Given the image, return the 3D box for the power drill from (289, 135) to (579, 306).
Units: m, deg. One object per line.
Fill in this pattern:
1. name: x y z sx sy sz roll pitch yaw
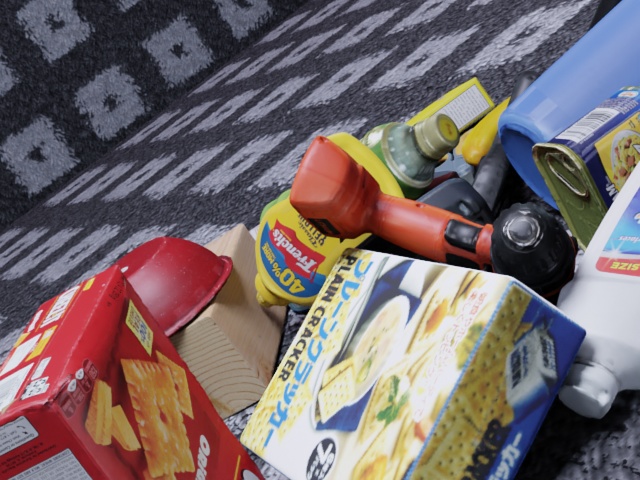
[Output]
1. power drill: 0.077 -0.009 0.701 0.057 0.188 0.184 -65 -19 -7

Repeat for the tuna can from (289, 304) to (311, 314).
1. tuna can: -0.001 0.033 1.042 0.086 0.033 0.086 -31 17 11

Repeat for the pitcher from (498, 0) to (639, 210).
1. pitcher: 0.265 -0.128 0.865 0.242 0.149 0.145 -39 33 -7

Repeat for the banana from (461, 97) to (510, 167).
1. banana: 0.191 -0.120 1.073 0.197 0.037 0.070 -38 2 -33

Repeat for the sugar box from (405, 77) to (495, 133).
1. sugar box: 0.104 -0.110 1.193 0.176 0.048 0.093 -34 3 -9

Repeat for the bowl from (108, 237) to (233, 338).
1. bowl: -0.158 0.046 0.951 0.162 0.055 0.162 -33 17 11

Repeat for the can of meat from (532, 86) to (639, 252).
1. can of meat: 0.213 -0.047 0.758 0.084 0.102 0.057 -35 18 -11

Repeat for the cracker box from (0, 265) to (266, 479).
1. cracker box: -0.102 0.143 0.630 0.072 0.213 0.164 -28 18 14

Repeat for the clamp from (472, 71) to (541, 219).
1. clamp: 0.157 -0.067 0.928 0.039 0.120 0.171 14 41 15

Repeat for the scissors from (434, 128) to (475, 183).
1. scissors: 0.132 -0.063 1.089 0.096 0.016 0.201 -27 18 29

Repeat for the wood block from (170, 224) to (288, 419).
1. wood block: -0.096 0.078 1.000 0.090 0.091 0.206 -30 18 16

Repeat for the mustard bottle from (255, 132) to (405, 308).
1. mustard bottle: -0.006 0.001 0.922 0.058 0.096 0.192 -26 -18 -44

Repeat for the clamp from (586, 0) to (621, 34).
1. clamp: 0.249 -0.162 0.969 0.210 0.164 0.036 -47 58 18

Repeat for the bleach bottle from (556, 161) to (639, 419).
1. bleach bottle: 0.221 0.006 0.647 0.103 0.068 0.250 21 58 29

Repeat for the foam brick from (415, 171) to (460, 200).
1. foam brick: 0.100 -0.016 0.957 0.051 0.053 0.078 -18 24 42

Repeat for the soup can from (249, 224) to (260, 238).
1. soup can: -0.040 0.009 1.122 0.102 0.068 0.068 -32 17 9
